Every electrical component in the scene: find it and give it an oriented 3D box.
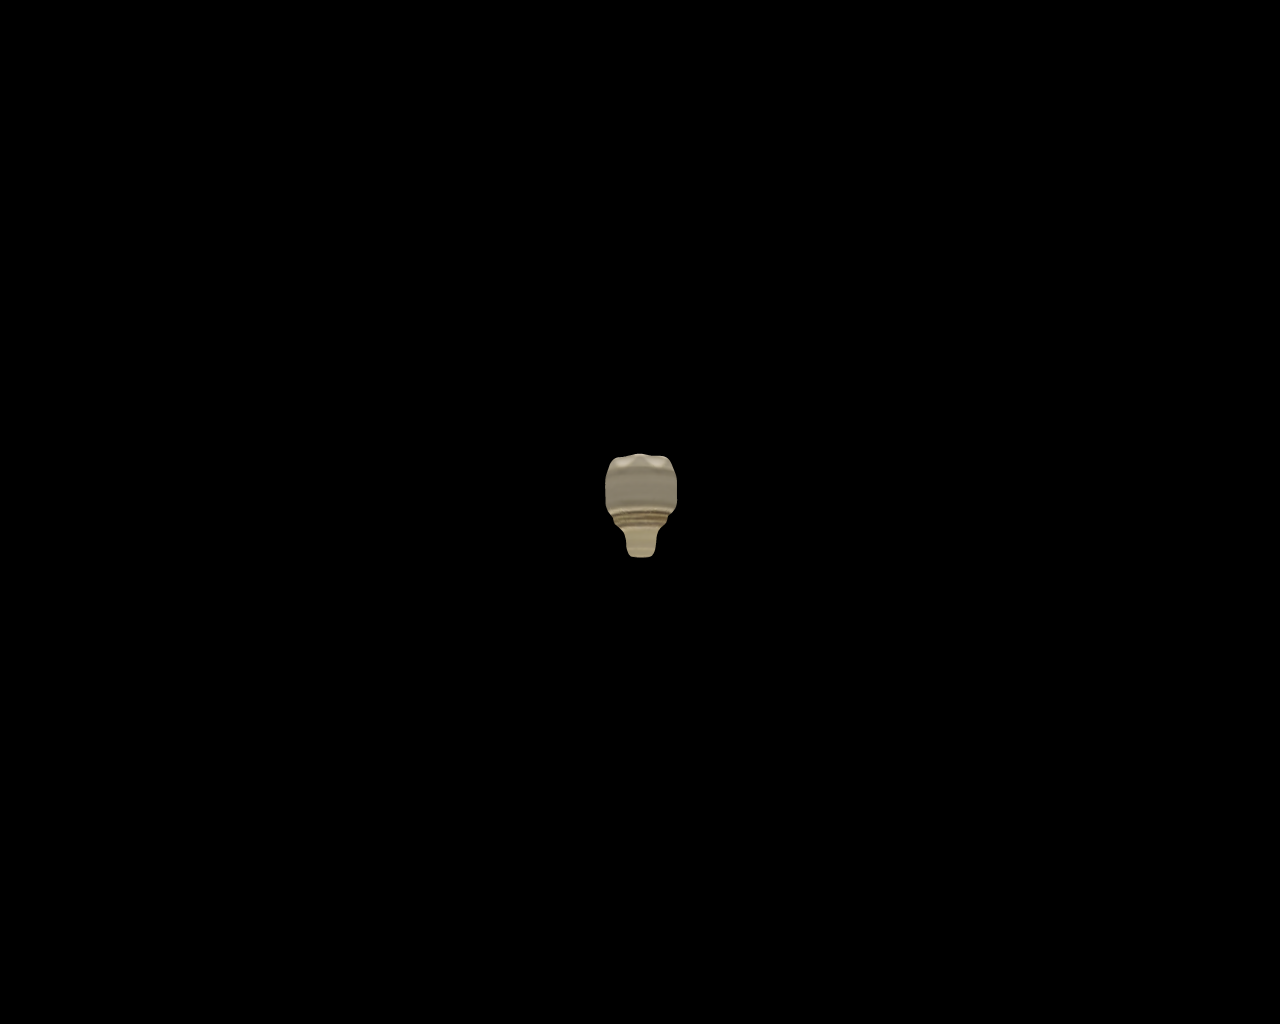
[{"bbox_3d":[0.001,-0.003,0.650,0.043,0.062,0.043,0,-7,0],"label":"electrical component"}]
